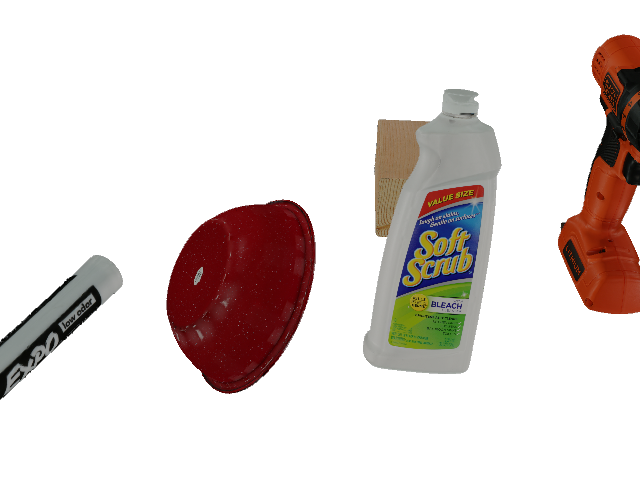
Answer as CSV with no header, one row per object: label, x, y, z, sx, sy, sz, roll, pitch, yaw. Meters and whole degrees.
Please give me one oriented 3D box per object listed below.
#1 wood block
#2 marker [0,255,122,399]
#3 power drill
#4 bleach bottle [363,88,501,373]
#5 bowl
wood block,0.124,-0.090,1.500,0.091,0.090,0.206,3,29,0
marker,-0.127,0.048,0.442,0.020,0.020,0.121,0,35,40
power drill,0.235,-0.039,0.802,0.057,0.188,0.184,3,34,-4
bleach bottle,0.101,-0.009,0.946,0.102,0.251,0.068,5,19,-1
bowl,-0.073,0.035,0.831,0.055,0.162,0.162,23,-12,-31
